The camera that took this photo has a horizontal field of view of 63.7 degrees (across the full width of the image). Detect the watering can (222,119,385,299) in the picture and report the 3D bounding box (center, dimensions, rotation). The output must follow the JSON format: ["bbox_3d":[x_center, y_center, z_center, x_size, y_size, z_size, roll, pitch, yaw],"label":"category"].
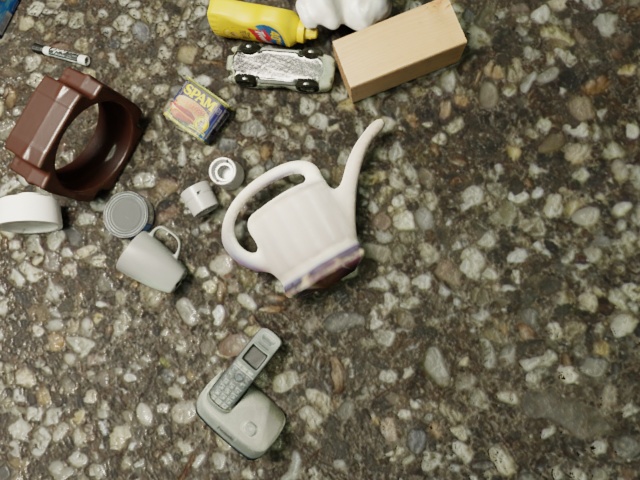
[{"bbox_3d":[0.003,-0.044,0.876,0.347,0.225,0.103,-31,-7,2],"label":"watering can"}]

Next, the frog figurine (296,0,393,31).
[{"bbox_3d":[0.044,-0.411,0.901,0.159,0.138,0.122,-43,-11,2],"label":"frog figurine"}]
